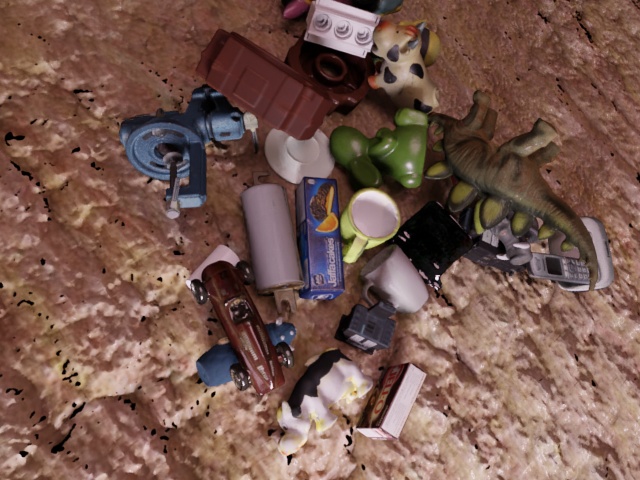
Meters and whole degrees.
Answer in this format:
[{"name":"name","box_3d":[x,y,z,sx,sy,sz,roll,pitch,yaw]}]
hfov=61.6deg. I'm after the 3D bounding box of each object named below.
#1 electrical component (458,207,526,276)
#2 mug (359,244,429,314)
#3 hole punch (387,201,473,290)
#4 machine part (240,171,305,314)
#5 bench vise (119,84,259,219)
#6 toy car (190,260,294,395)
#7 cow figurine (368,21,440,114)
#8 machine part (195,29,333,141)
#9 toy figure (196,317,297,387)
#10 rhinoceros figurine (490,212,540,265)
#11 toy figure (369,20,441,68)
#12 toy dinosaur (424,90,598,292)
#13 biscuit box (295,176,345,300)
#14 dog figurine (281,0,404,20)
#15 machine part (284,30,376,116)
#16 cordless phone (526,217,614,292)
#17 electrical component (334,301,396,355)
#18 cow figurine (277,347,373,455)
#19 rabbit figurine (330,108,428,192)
[{"name":"electrical component","box_3d":[0.324,-0.010,1.007,0.134,0.058,0.115,25,62,-8]},{"name":"mug","box_3d":[0.124,0.078,0.894,0.107,0.081,0.109,46,57,-7]},{"name":"hole punch","box_3d":[0.192,0.003,0.951,0.116,0.092,0.142,-41,89,4]},{"name":"machine part","box_3d":[-0.077,-0.001,0.856,0.079,0.079,0.243,-6,73,-21]},{"name":"bench vise","box_3d":[-0.200,-0.133,0.830,0.224,0.128,0.241,-1,52,-11]},{"name":"toy car","box_3d":[-0.109,0.117,0.757,0.089,0.053,0.202,-18,68,-28]},{"name":"cow figurine","box_3d":[0.158,-0.312,0.987,0.194,0.127,0.085,49,49,-31]},{"name":"machine part","box_3d":[-0.082,-0.250,0.871,0.201,0.201,0.087,33,103,0]},{"name":"toy figure","box_3d":[-0.106,0.160,0.796,0.154,0.064,0.058,-24,42,-30]},{"name":"rhinoceros figurine","box_3d":[0.340,-0.050,0.955,0.112,0.073,0.190,-4,71,-22]},{"name":"toy figure","box_3d":[0.154,-0.392,1.083,0.180,0.082,0.089,2,65,-20]},{"name":"toy dinosaur","box_3d":[0.302,-0.106,0.888,0.198,0.472,0.105,-50,133,9]},{"name":"biscuit box","box_3d":[-0.002,-0.003,0.892,0.063,0.059,0.202,3,70,-18]},{"name":"dog figurine","box_3d":[0.030,-0.478,1.032,0.219,0.108,0.192,-21,33,-29]},{"name":"machine part","box_3d":[0.017,-0.320,1.023,0.179,0.056,0.179,7,67,-17]},{"name":"cordless phone","box_3d":[0.450,0.022,1.008,0.184,0.089,0.146,9,68,-23]},{"name":"electrical component","box_3d":[0.078,0.135,0.834,0.075,0.119,0.048,27,64,-10]},{"name":"cow figurine","box_3d":[-0.011,0.233,0.794,0.167,0.068,0.098,-34,78,-30]},{"name":"rabbit figurine","box_3d":[0.099,-0.150,0.972,0.170,0.121,0.159,7,74,3]}]
